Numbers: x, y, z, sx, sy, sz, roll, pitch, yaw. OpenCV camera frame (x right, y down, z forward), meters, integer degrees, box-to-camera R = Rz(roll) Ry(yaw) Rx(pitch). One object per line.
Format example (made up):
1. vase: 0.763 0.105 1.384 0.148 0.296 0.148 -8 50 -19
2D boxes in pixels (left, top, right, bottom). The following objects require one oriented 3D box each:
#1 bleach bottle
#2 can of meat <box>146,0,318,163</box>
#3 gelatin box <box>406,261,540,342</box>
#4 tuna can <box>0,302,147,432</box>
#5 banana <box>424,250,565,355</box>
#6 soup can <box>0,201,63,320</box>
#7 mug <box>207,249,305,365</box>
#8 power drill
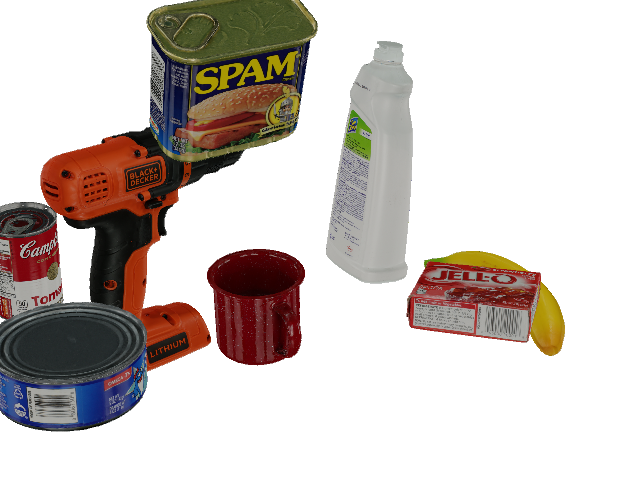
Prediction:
1. bleach bottle: 0.063 -0.087 1.157 0.067 0.251 0.103 -6 24 -32
2. can of meat: -0.058 -0.103 0.675 0.102 0.084 0.057 -16 51 -24
3. gelatin box: 0.115 0.043 0.791 0.089 0.030 0.073 6 21 16
4. tuna can: -0.138 0.068 0.587 0.086 0.034 0.086 1 25 -1
5. banana: 0.188 0.054 1.063 0.069 0.037 0.198 -33 36 -16
6. soup can: -0.290 0.023 1.047 0.068 0.102 0.068 2 29 -1
7. mug: -0.053 0.070 1.017 0.093 0.081 0.117 -20 34 -31
8. power drill: -0.130 0.002 0.846 0.184 0.188 0.057 -20 27 -41
